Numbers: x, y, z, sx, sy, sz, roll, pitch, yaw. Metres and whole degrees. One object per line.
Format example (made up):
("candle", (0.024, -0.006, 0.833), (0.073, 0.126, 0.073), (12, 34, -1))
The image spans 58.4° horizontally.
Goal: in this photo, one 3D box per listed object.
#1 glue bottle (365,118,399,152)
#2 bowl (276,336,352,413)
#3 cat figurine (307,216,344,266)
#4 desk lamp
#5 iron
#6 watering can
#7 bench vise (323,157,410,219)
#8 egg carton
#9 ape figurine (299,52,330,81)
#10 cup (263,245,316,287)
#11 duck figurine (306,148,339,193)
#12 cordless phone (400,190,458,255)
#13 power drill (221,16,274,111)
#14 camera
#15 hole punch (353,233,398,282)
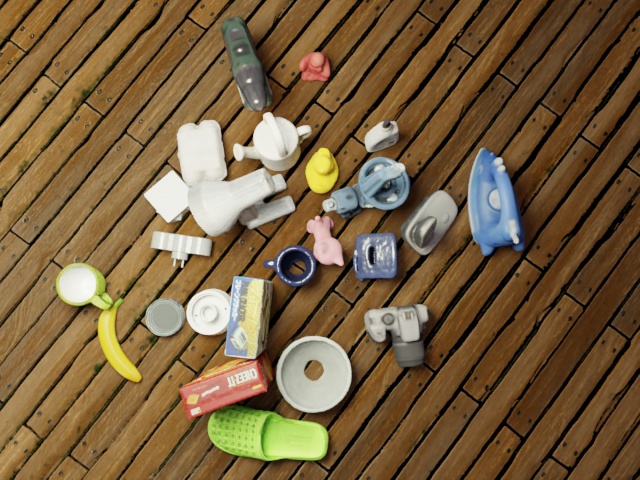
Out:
("glue bottle", (0.144, -0.243, 1.291), (0.078, 0.173, 0.037), (-17, 85, -2))
("bowl", (-0.013, 0.298, 1.289), (0.167, 0.074, 0.167), (0, 85, 0))
("cat figurine", (0.012, 0.005, 1.295), (0.067, 0.117, 0.128), (-16, 85, -1))
("desk lamp", (-0.168, -0.090, 1.255), (0.203, 0.213, 0.118), (-23, 85, -2))
("iron", (0.404, -0.099, 1.295), (0.118, 0.141, 0.258), (-9, 85, -1))
("watering can", (-0.104, -0.218, 1.277), (0.173, 0.194, 0.101), (-43, 86, -4))
("bench vise", (0.115, -0.105, 1.254), (0.207, 0.219, 0.121), (-40, 86, -4))
("egg carton", (-0.276, -0.203, 1.337), (0.107, 0.069, 0.150), (-10, 85, -1))
("ape figurine", (-0.008, -0.413, 1.347), (0.078, 0.092, 0.076), (42, 86, 4))
("cup", (-0.067, 0.060, 1.301), (0.117, 0.095, 0.092), (3, 85, 0))
("duck figurine", (0.005, -0.163, 1.327), (0.077, 0.086, 0.105), (7, 85, 1))
("cordless phone", (0.252, -0.046, 1.267), (0.094, 0.185, 0.148), (34, 85, 3))
("power drill", (-0.156, -0.368, 1.283), (0.075, 0.208, 0.230), (-19, 85, -2))
("camera", (0.180, 0.217, 1.285), (0.143, 0.101, 0.137), (-8, 85, -1))
("hole punch", (0.126, 0.040, 1.306), (0.101, 0.091, 0.109), (-2, 85, 0))
